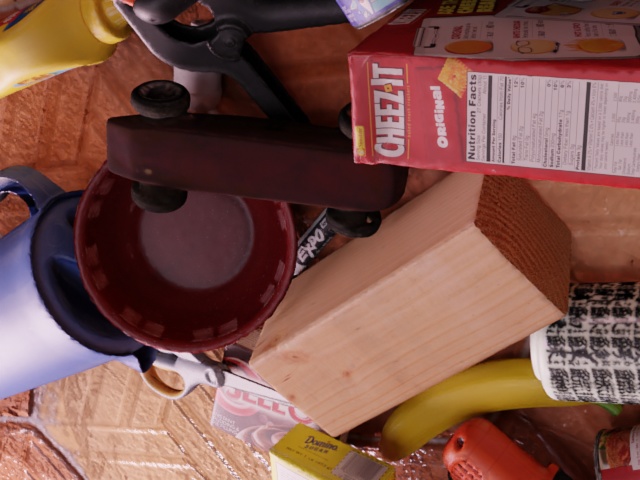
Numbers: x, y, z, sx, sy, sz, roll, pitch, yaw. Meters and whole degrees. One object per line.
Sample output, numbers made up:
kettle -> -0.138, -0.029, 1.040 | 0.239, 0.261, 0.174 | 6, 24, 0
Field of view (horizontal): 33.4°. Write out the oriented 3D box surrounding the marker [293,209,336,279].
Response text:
marker -> -0.005, 0.001, 0.789 | 0.020, 0.020, 0.121 | 41, 125, -1

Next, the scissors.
scissors -> -0.091, 0.088, 0.837 | 0.202, 0.016, 0.096 | -10, 101, 50

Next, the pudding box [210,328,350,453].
pudding box -> -0.028, 0.128, 0.855 | 0.113, 0.039, 0.090 | 21, 123, 13

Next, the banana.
banana -> 0.116, 0.124, 0.789 | 0.198, 0.037, 0.069 | -17, 108, 31

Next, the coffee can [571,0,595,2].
coffee can -> 0.140, -0.212, 0.558 | 0.103, 0.102, 0.140 | 32, 124, 6

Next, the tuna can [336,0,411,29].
tuna can -> 0.047, -0.163, 0.637 | 0.086, 0.086, 0.033 | -26, 106, 33

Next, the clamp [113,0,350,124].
clamp -> -0.056, -0.129, 0.705 | 0.171, 0.039, 0.120 | 14, 122, -8

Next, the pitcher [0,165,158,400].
pitcher -> -0.251, 0.053, 0.867 | 0.243, 0.149, 0.144 | -24, 148, 35

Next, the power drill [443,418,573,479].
power drill -> 0.142, 0.236, 0.795 | 0.184, 0.057, 0.188 | 42, 137, 11

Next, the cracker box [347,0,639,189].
cracker box -> 0.142, -0.087, 0.587 | 0.214, 0.164, 0.072 | 7, 117, 21

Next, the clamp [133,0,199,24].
clamp -> -0.018, -0.205, 0.636 | 0.210, 0.036, 0.164 | 4, 78, 16

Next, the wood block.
wood block -> 0.060, 0.042, 0.729 | 0.090, 0.090, 0.206 | 43, 126, -18

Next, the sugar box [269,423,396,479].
sugar box -> 0.013, 0.235, 0.837 | 0.093, 0.048, 0.176 | 21, 132, 31

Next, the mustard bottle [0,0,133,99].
mustard bottle -> -0.201, -0.139, 0.755 | 0.192, 0.096, 0.058 | -14, 108, 30

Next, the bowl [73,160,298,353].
bowl -> -0.095, -0.001, 0.785 | 0.162, 0.055, 0.162 | 0, 98, 2

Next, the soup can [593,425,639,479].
soup can -> 0.248, 0.154, 0.727 | 0.102, 0.068, 0.068 | -17, 108, 31
